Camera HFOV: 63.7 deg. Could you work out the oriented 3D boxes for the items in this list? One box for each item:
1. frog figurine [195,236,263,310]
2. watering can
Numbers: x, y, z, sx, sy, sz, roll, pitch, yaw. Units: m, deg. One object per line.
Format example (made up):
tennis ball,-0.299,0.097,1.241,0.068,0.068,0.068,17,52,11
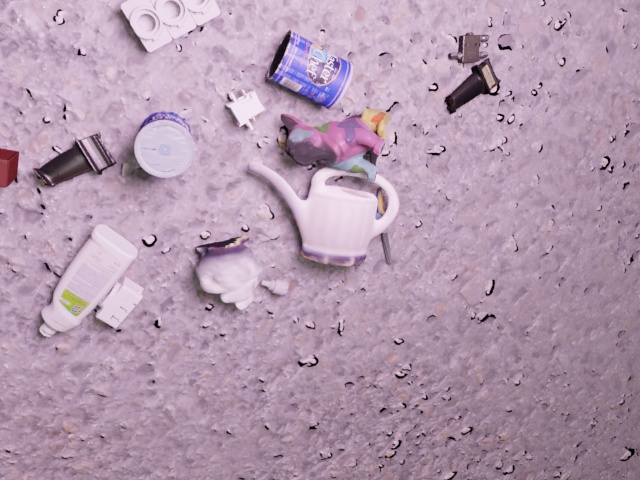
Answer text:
frog figurine,-0.188,0.081,1.097,0.138,0.123,0.158,-18,102,-30
watering can,0.003,-0.056,1.113,0.347,0.105,0.222,6,104,-16
